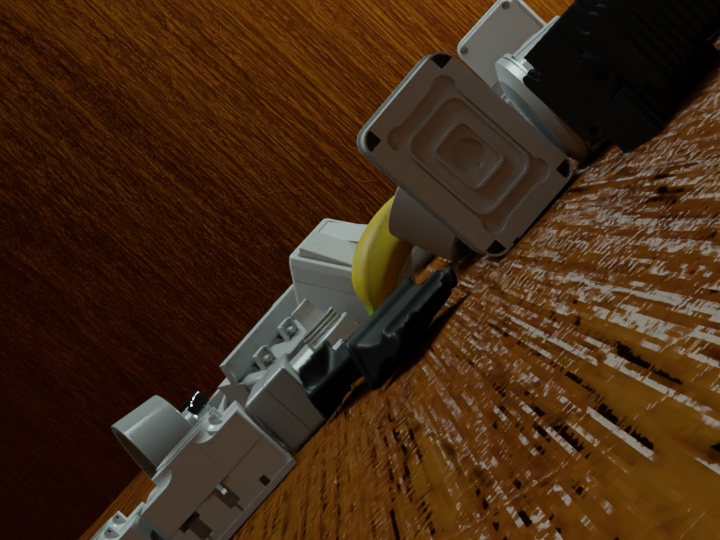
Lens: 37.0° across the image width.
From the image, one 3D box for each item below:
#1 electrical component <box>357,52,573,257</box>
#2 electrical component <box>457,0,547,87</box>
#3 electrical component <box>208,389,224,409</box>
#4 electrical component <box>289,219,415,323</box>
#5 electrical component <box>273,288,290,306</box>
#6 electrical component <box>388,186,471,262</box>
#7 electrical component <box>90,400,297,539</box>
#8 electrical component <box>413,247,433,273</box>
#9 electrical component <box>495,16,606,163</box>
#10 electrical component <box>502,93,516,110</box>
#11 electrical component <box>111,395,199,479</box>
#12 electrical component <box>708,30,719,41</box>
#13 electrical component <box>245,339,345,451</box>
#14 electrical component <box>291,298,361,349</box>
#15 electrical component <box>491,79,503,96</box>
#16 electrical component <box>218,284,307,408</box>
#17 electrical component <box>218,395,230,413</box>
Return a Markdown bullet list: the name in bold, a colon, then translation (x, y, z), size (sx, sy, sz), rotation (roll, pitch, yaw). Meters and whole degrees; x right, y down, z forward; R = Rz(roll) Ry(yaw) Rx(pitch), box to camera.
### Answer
- **electrical component**: translation (0.062, -0.070, 0.655), size (0.078, 0.113, 0.057), rotation (-49, 6, 3)
- **electrical component**: translation (0.161, -0.208, 1.063), size (0.078, 0.113, 0.057), rotation (-46, 0, 22)
- **electrical component**: translation (-0.091, 0.107, 1.037), size (0.078, 0.057, 0.113), rotation (-47, 3, 13)
- **electrical component**: translation (0.000, 0.000, 0.855), size (0.061, 0.096, 0.061), rotation (-50, -37, -43)
- **electrical component**: translation (-0.043, 0.032, 0.993), size (0.047, 0.066, 0.076), rotation (138, 145, -58)
- **electrical component**: translation (0.074, -0.056, 0.739), size (0.108, 0.060, 0.108), rotation (-53, -16, -23)
- **electrical component**: translation (-0.131, 0.174, 0.723), size (0.186, 0.060, 0.105), rotation (-48, 3, -8)
- **electrical component**: translation (0.051, -0.024, 0.946), size (0.046, 0.040, 0.040), rotation (-53, -1, 38)
- **electrical component**: translation (0.123, -0.108, 0.647), size (0.051, 0.080, 0.080), rotation (-42, 4, 5)
- **electrical component**: translation (0.143, -0.129, 0.847), size (0.045, 0.055, 0.045), rotation (-47, 3, 3)
- **electrical component**: translation (-0.169, 0.163, 0.986), size (0.060, 0.108, 0.108), rotation (-42, 1, -21)
- **electrical component**: translation (0.177, -0.146, 0.639), size (0.080, 0.051, 0.080), rotation (-47, 3, 3)
- **electrical component**: translation (-0.037, 0.078, 0.762), size (0.075, 0.047, 0.083), rotation (-47, 3, 0)
- **electrical component**: translation (-0.024, 0.048, 0.824), size (0.043, 0.062, 0.043), rotation (-48, 3, 3)
- **electrical component**: translation (0.134, -0.138, 1.007), size (0.081, 0.064, 0.042), rotation (-43, 4, 45)
- **electrical component**: translation (-0.052, 0.072, 0.879), size (0.063, 0.078, 0.121), rotation (-17, 21, 36)
- **electrical component**: translation (-0.096, 0.124, 0.938), size (0.055, 0.055, 0.047), rotation (-49, 0, -26)
